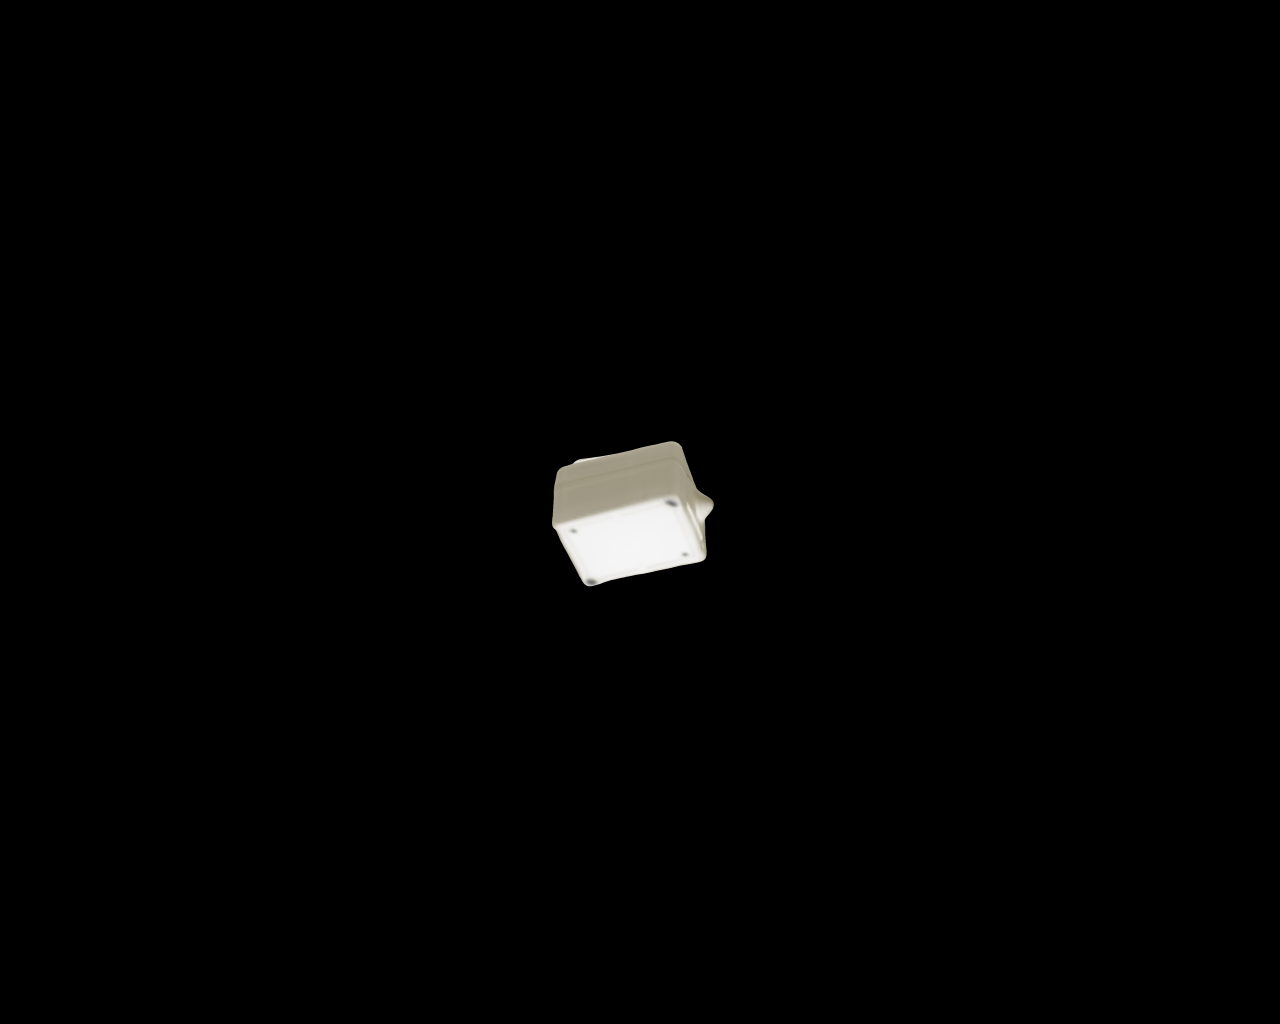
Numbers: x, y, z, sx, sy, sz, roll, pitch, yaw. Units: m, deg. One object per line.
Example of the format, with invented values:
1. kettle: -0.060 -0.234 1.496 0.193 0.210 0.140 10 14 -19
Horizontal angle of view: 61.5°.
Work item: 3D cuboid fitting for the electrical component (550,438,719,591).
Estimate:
1. electrical component: 0.001 -0.003 0.650 0.096 0.061 0.061 -13 -47 12
